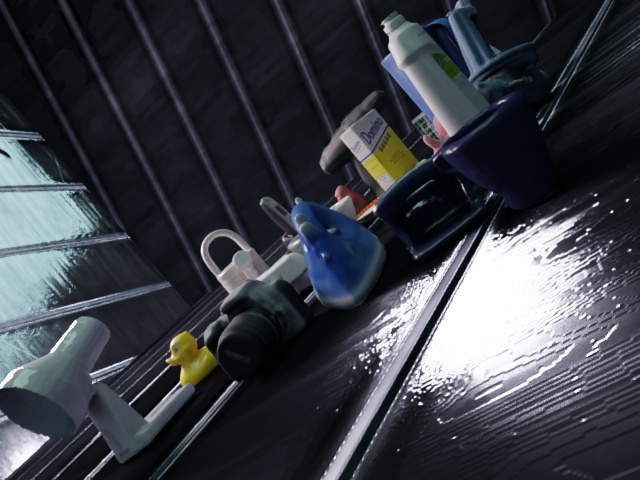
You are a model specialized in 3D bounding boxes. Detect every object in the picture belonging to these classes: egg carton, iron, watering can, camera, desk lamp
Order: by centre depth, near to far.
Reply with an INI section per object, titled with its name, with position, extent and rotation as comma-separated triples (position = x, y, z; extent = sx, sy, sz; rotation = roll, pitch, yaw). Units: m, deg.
[camera]
position = -0.101, 0.122, 0.756
extent = 0.143, 0.101, 0.137
rotation = -37, 6, 22
[iron]
position = 0.007, 0.003, 0.783
extent = 0.118, 0.141, 0.258
rotation = -39, 6, 4
[desk lamp]
position = -0.336, 0.231, 0.860
extent = 0.117, 0.213, 0.203
rotation = -35, 7, 35
[egg carton]
position = -0.075, 0.085, 1.055
extent = 0.150, 0.069, 0.107
rotation = -40, 6, -7
[watering can]
position = -0.163, 0.059, 1.191
extent = 0.101, 0.194, 0.172
rotation = -45, 8, -40

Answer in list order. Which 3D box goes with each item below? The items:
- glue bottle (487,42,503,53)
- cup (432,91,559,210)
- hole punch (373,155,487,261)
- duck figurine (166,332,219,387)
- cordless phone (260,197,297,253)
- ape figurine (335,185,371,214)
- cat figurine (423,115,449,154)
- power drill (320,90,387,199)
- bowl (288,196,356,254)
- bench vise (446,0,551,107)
[glue bottle]
position = 0.328, -0.318, 1.059
extent = 0.037, 0.173, 0.078
rotation = -42, 6, -24
[cup]
position = 0.169, -0.072, 0.548
extent = 0.092, 0.095, 0.117
rotation = -44, 7, -36
[hole punch]
position = 0.120, -0.042, 0.652
extent = 0.108, 0.091, 0.101
rotation = -38, 6, 13
[duck figurine]
position = -0.225, 0.202, 1.025
extent = 0.105, 0.086, 0.077
rotation = -42, 6, -23
[cordless phone]
position = -0.062, -0.044, 1.389
extent = 0.094, 0.185, 0.148
rotation = -38, 6, 16
[ape figurine]
position = 0.072, -0.091, 1.367
extent = 0.076, 0.092, 0.078
rotation = -37, 6, 28
[cat figurine]
position = 0.223, -0.187, 0.990
extent = 0.128, 0.118, 0.067
rotation = -43, 7, -32
[power drill]
position = 0.118, -0.200, 1.324
extent = 0.229, 0.208, 0.076
rotation = -36, 7, 29
[bowl]
position = 0.018, -0.012, 1.175
extent = 0.167, 0.075, 0.167
rotation = -39, 6, 5
[bench vise]
position = 0.272, -0.284, 0.910
extent = 0.121, 0.220, 0.208
rotation = -35, 7, 35
